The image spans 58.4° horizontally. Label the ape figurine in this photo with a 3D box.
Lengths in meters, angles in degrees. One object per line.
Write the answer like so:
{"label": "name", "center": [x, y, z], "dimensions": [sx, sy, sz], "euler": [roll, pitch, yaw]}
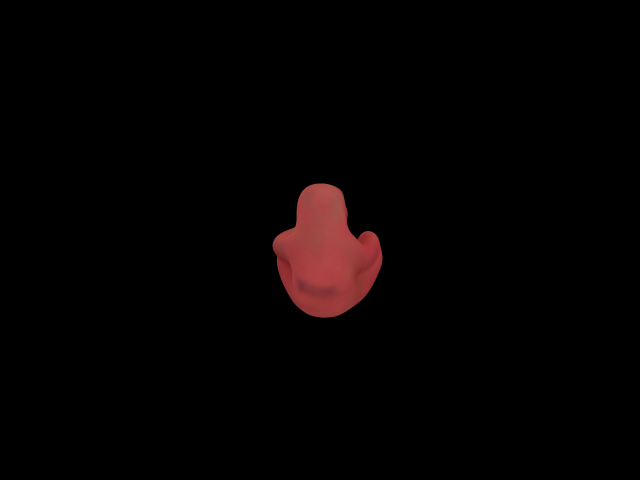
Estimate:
{"label": "ape figurine", "center": [0.004, 0.001, 0.400], "dimensions": [0.077, 0.092, 0.076], "euler": [11, 39, 14]}
